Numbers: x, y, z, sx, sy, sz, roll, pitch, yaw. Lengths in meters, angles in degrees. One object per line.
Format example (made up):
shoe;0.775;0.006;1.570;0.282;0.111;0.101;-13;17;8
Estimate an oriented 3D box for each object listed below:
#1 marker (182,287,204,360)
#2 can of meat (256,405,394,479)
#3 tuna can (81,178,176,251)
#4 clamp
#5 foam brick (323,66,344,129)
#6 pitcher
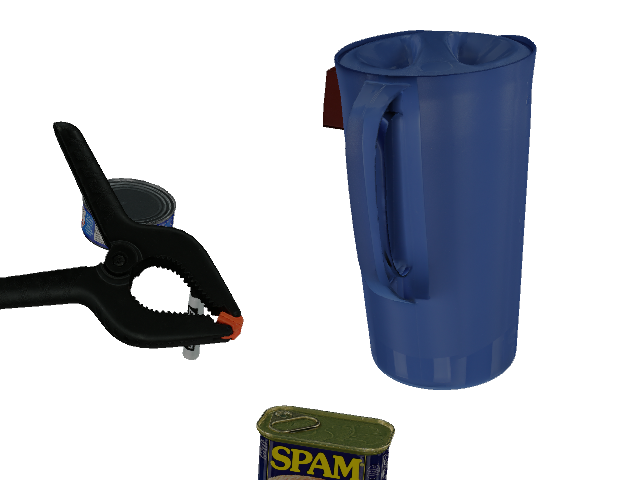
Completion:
marker;-0.139;0.083;1.183;0.020;0.121;0.020;7;37;-5
can of meat;0.001;0.179;0.809;0.102;0.084;0.057;7;14;11
tuna can;-0.179;-0.023;0.992;0.086;0.034;0.086;8;30;-5
clamp;-0.149;0.010;0.792;0.210;0.164;0.036;21;-20;0
foam brick;0.047;-0.122;0.926;0.078;0.051;0.053;11;20;18
pitcher;0.078;-0.018;0.744;0.149;0.243;0.145;-10;23;-12
